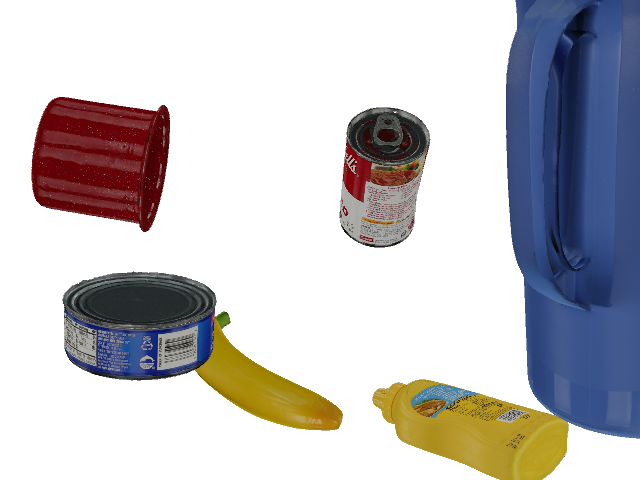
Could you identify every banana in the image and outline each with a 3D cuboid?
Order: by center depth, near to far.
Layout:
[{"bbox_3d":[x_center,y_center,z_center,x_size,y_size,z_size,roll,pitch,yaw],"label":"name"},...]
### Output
[{"bbox_3d":[-0.061,0.103,0.863,0.069,0.037,0.198,-17,32,-28],"label":"banana"}]

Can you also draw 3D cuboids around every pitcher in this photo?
[{"bbox_3d":[0.156,-0.024,0.539,0.149,0.243,0.145,-3,21,-1],"label":"pitcher"}]

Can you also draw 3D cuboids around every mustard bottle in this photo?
[{"bbox_3d":[0.128,0.172,1.008,0.192,0.058,0.096,13,20,40],"label":"mustard bottle"}]

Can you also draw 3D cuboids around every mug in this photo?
[{"bbox_3d":[-0.158,-0.062,0.784,0.081,0.093,0.117,9,18,0],"label":"mug"}]

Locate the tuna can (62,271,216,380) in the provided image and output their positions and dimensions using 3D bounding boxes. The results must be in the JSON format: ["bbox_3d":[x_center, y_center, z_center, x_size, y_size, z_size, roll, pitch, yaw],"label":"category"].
[{"bbox_3d":[-0.102,0.048,0.606,0.086,0.034,0.086,3,17,-1],"label":"tuna can"}]

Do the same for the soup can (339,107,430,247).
[{"bbox_3d":[0.052,-0.052,0.897,0.068,0.068,0.102,0,-42,-4],"label":"soup can"}]
